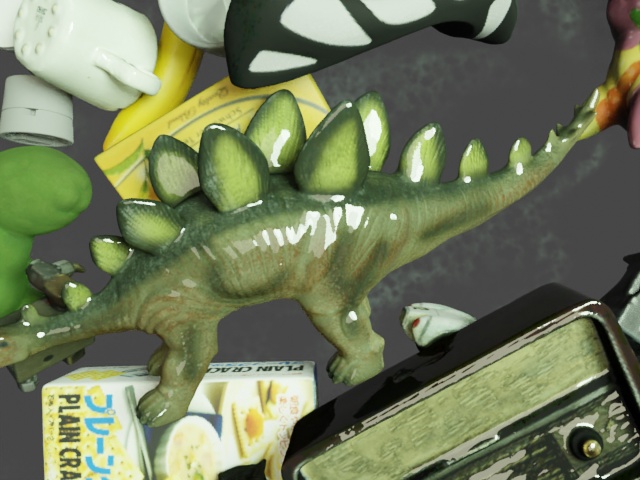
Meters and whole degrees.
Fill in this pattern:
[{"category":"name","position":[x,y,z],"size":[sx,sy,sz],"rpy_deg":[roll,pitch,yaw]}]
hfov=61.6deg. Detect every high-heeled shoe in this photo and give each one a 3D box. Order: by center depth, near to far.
[{"category":"high-heeled shoe","position":[0.051,-0.145,0.393],"size":[0.086,0.248,0.145],"rpy_deg":[48,116,41]}]

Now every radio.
[{"category":"radio","position":[0.102,0.139,0.364],"size":[0.230,0.073,0.131],"rpy_deg":[-30,93,7]}]

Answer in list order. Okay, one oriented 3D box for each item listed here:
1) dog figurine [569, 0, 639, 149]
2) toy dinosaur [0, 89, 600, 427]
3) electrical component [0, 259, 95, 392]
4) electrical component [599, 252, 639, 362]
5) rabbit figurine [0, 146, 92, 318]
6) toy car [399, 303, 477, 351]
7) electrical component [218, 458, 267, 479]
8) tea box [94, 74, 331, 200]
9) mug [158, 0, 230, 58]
[{"category":"dog figurine","position":[0.250,-0.180,0.407],"size":[0.191,0.109,0.219],"rpy_deg":[24,95,-22]},{"category":"toy dinosaur","position":[-0.001,-0.001,0.381],"size":[0.471,0.105,0.198],"rpy_deg":[-15,116,-16]},{"category":"electrical component","position":[-0.201,0.061,0.400],"size":[0.078,0.102,0.045],"rpy_deg":[-32,65,-32]},{"category":"electrical component","position":[0.261,0.075,0.437],"size":[0.075,0.048,0.119],"rpy_deg":[38,80,2]},{"category":"rabbit figurine","position":[-0.253,-0.009,0.426],"size":[0.159,0.121,0.170],"rpy_deg":[44,96,17]},{"category":"toy car","position":[0.153,0.111,0.433],"size":[0.202,0.073,0.056],"rpy_deg":[33,94,1]},{"category":"electrical component","position":[-0.066,0.241,0.381],"size":[0.115,0.058,0.134],"rpy_deg":[-24,91,4]},{"category":"tea box","position":[-0.074,-0.072,0.428],"size":[0.170,0.068,0.098],"rpy_deg":[-33,107,0]},{"category":"mug","position":[-0.054,-0.184,0.414],"size":[0.110,0.107,0.080],"rpy_deg":[-17,96,11]}]
